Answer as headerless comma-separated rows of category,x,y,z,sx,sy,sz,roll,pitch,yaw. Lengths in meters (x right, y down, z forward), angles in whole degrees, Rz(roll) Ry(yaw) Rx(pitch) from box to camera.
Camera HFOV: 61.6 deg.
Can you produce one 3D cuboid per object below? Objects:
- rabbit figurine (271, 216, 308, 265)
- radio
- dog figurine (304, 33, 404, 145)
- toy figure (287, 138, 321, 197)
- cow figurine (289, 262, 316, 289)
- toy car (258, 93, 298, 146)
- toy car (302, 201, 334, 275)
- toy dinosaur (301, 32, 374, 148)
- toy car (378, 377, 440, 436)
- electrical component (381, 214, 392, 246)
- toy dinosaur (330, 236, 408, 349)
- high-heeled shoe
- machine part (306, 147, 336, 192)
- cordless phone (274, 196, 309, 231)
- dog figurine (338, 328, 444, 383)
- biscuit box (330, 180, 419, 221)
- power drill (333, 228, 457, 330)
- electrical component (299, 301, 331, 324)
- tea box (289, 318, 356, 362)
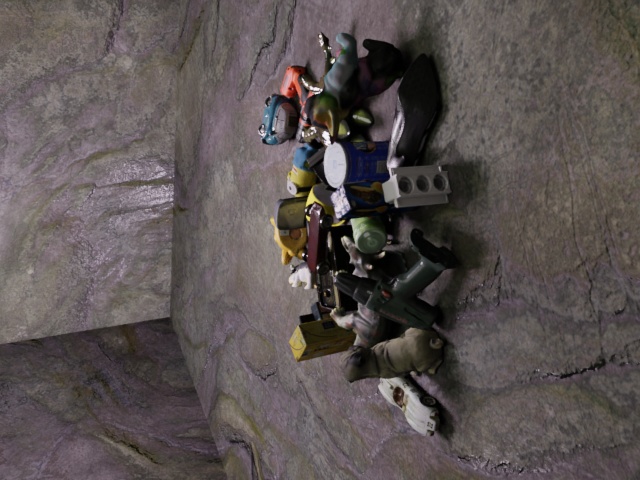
rabbit figurine,-0.085,-0.009,1.685,0.173,0.122,0.162,-169,65,-76
radio,0.041,0.079,1.462,0.131,0.073,0.229,-12,83,61
dog figurine,0.071,-0.312,1.153,0.108,0.192,0.219,122,160,-86
toy figure,-0.040,-0.204,1.557,0.082,0.089,0.180,-88,17,-63
cow figurine,-0.048,0.100,1.649,0.167,0.068,0.098,2,91,59
toy car,-0.117,-0.367,1.667,0.103,0.109,0.161,22,105,35
toy car,-0.003,-0.004,1.399,0.089,0.053,0.201,40,133,50
toy dinosaur,0.043,-0.284,1.355,0.199,0.105,0.470,8,108,59
toy car,0.202,0.364,1.230,0.202,0.056,0.073,39,129,55
electrical component,0.147,-0.030,1.271,0.078,0.045,0.102,-84,-6,-83
toy dinosaur,0.121,0.169,1.293,0.192,0.131,0.404,29,127,58
high-heeled shoe,0.192,-0.252,1.137,0.145,0.086,0.248,0,-77,-87
machine part,0.017,-0.191,1.453,0.039,0.084,0.139,44,-162,-58
cordless phone,-0.055,-0.031,1.549,0.089,0.146,0.184,-19,81,65
dog figurine,0.151,0.251,1.159,0.172,0.190,0.121,-58,46,48
biscuit box,0.126,-0.088,1.119,0.063,0.203,0.059,-44,60,56
power drill,0.163,0.078,1.111,0.207,0.232,0.086,-58,0,26
electrical component,0.003,0.212,1.520,0.047,0.119,0.075,131,130,-56
tea box,0.013,0.264,1.454,0.068,0.169,0.098,64,146,31
